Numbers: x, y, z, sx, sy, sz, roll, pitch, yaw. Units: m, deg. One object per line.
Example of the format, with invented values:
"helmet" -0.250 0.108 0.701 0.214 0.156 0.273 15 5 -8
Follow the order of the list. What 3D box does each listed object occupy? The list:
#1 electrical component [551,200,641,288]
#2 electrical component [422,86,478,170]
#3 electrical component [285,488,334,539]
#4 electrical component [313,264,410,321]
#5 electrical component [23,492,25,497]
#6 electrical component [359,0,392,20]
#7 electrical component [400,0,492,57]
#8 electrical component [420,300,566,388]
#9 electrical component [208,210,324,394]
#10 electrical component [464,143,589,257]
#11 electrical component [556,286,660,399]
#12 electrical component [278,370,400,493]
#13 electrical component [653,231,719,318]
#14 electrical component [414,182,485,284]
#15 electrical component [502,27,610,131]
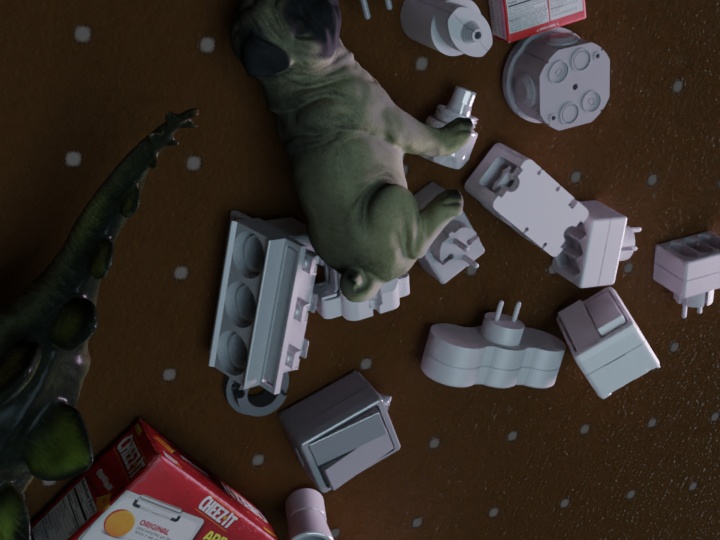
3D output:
"electrical component" 0.222 -0.025 0.971 0.077 0.047 0.065 -6 115 -25
"electrical component" 0.074 -0.115 0.857 0.043 0.043 0.062 12 106 -31
"electrical component" -0.046 0.223 0.939 0.044 0.065 0.044 -4 120 -6
"electrical component" 0.000 0.000 0.865 0.078 0.058 0.057 -16 122 -19
"electrical component" -0.279 0.191 0.823 0.046 0.040 0.040 -5 115 -19
"electrical component" 0.005 -0.218 0.772 0.083 0.047 0.075 -26 124 -15
"electrical component" 0.067 -0.182 0.799 0.043 0.081 0.043 -11 117 -22
"electrical component" 0.124 0.061 0.959 0.138 0.052 0.073 4 111 -28
"electrical component" -0.071 0.023 0.834 0.063 0.079 0.121 -11 119 -47
"electrical component" 0.138 -0.060 0.907 0.089 0.056 0.050 35 95 -34
"electrical component" 0.223 0.059 0.987 0.062 0.096 0.061 -32 112 11
"electrical component" -0.010 0.136 0.920 0.096 0.061 0.061 -28 122 -13
"electrical component" 0.324 0.011 1.039 0.066 0.047 0.076 -14 119 -20
"electrical component" 0.073 -0.024 0.878 0.047 0.077 0.065 -38 124 -7
"electrical component" 0.161 -0.155 0.877 0.080 0.051 0.080 -11 117 -22
